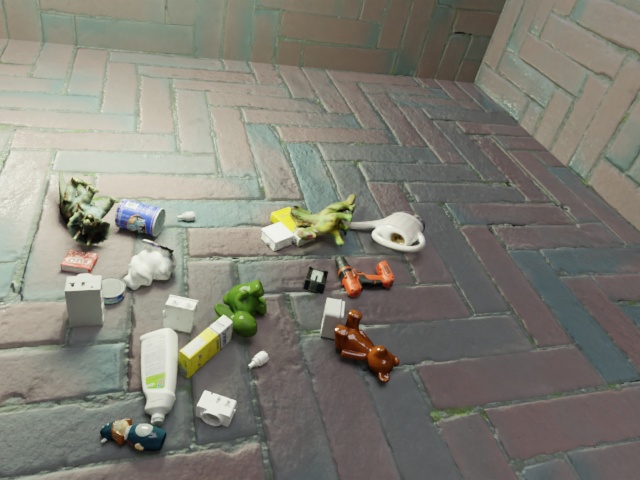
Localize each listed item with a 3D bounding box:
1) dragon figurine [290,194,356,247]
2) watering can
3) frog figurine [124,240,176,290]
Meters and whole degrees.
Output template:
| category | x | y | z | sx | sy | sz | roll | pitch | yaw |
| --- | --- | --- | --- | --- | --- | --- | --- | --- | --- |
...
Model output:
| category | x | y | z | sx | sy | sz | roll | pitch | yaw |
| --- | --- | --- | --- | --- | --- | --- | --- | --- | --- |
| dragon figurine | 0.006 | -0.100 | 1.989 | 0.243 | 0.119 | 0.419 | 14 | 31 | 1 |
| watering can | 0.274 | -0.048 | 2.061 | 0.350 | 0.102 | 0.228 | 22 | 37 | 26 |
| frog figurine | -0.542 | 0.093 | 1.644 | 0.137 | 0.121 | 0.161 | 24 | 73 | -1 |
